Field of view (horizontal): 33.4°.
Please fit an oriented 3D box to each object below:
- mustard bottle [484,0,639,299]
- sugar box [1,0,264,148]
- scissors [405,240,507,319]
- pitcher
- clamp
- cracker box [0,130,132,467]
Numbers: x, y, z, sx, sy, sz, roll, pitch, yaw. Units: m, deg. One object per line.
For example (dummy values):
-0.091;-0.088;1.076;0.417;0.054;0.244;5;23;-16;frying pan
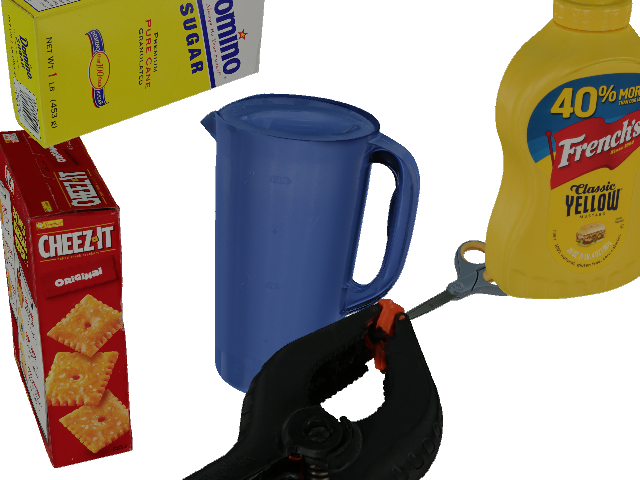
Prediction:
0.146;-0.062;0.601;0.096;0.192;0.058;-7;28;-11;mustard bottle
-0.115;-0.132;0.692;0.175;0.093;0.048;-25;48;-33;sugar box
0.140;0.041;1.147;0.201;0.016;0.096;-10;40;-30;scissors
-0.018;0.008;0.890;0.144;0.243;0.149;-6;25;-25;pitcher
0.006;0.090;0.397;0.120;0.039;0.171;27;50;19;clamp
-0.199;0.039;0.828;0.072;0.214;0.164;-9;30;-22;cracker box
